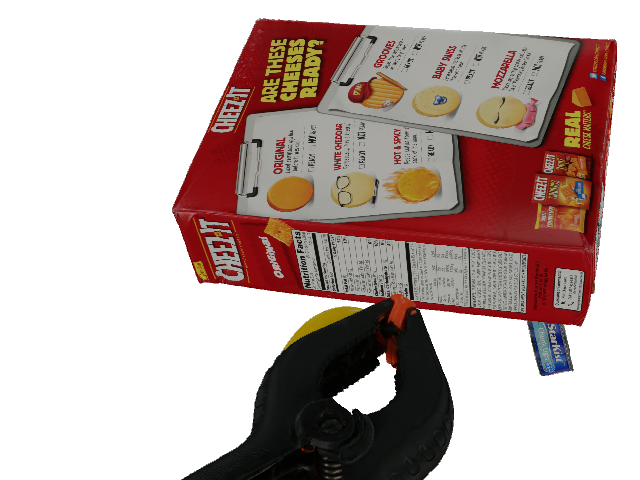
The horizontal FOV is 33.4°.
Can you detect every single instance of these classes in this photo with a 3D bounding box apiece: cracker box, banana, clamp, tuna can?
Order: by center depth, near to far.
[{"bbox_3d":[0.010,0.088,0.403,0.120,0.039,0.171,27,50,20],"label":"clamp"},{"bbox_3d":[0.048,-0.043,0.591,0.214,0.164,0.072,6,-41,15],"label":"cracker box"},{"bbox_3d":[0.003,0.091,0.801,0.070,0.037,0.197,8,24,23],"label":"banana"},{"bbox_3d":[0.229,0.092,1.074,0.034,0.086,0.086,-13,-3,12],"label":"tuna can"}]
